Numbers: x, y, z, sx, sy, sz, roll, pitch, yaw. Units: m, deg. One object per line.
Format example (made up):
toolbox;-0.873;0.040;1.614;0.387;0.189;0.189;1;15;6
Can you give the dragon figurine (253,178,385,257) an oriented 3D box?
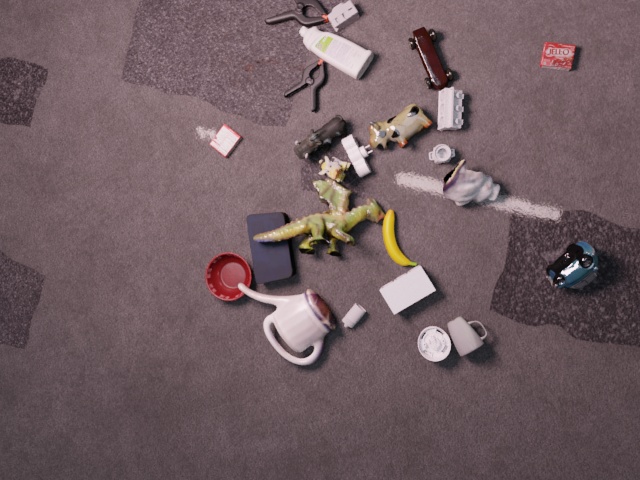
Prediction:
dragon figurine;0.005;-0.083;1.649;0.410;0.120;0.247;7;67;2

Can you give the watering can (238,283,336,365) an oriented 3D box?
watering can;-0.094;0.237;1.657;0.223;0.104;0.347;-35;92;7

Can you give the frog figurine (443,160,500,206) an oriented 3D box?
frog figurine;0.462;-0.154;1.574;0.159;0.125;0.134;35;129;0
